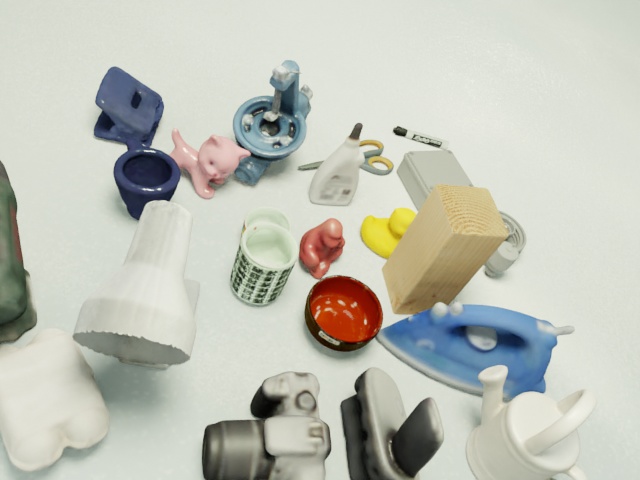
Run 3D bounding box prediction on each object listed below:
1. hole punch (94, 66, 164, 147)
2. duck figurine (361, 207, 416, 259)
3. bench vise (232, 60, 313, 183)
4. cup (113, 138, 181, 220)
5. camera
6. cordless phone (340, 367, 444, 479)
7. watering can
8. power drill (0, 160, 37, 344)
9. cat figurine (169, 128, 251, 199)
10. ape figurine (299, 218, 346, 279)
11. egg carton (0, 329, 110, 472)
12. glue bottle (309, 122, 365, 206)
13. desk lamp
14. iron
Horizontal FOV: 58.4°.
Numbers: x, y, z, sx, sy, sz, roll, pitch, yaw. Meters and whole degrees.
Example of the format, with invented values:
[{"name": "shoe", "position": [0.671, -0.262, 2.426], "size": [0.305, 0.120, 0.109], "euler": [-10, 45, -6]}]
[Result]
[{"name": "hole punch", "position": [-0.310, -0.219, 0.940], "size": [0.101, 0.091, 0.108], "euler": [12, 49, -12]}, {"name": "duck figurine", "position": [0.125, -0.021, 0.951], "size": [0.104, 0.086, 0.077], "euler": [24, 48, -1]}, {"name": "bench vise", "position": [-0.072, -0.224, 0.951], "size": [0.121, 0.219, 0.207], "euler": [17, 48, -7]}, {"name": "cup", "position": [-0.262, -0.083, 0.844], "size": [0.092, 0.095, 0.117], "euler": [-17, 60, -32]}, {"name": "camera", "position": [-0.064, 0.225, 0.664], "size": [0.137, 0.100, 0.143], "euler": [5, 51, -17]}, {"name": "cordless phone", "position": [0.098, 0.209, 0.684], "size": [0.094, 0.185, 0.147], "euler": [2, 52, -20]}, {"name": "watering can", "position": [0.266, 0.239, 0.718], "size": [0.172, 0.194, 0.101], "euler": [32, 48, 6]}, {"name": "power drill", "position": [-0.372, 0.013, 0.645], "size": [0.076, 0.208, 0.229], "euler": [-11, 57, -28]}, {"name": "cat figurine", "position": [-0.180, -0.133, 0.902], "size": [0.128, 0.117, 0.067], "euler": [26, 48, 1]}, {"name": "ape figurine", "position": [0.008, 0.003, 0.881], "size": [0.078, 0.092, 0.076], "euler": [-9, 56, -27]}, {"name": "egg carton", "position": [-0.303, 0.173, 0.634], "size": [0.107, 0.069, 0.150], "euler": [-22, 63, -34]}, {"name": "glue bottle", "position": [0.039, -0.126, 0.944], "size": [0.078, 0.173, 0.037], "euler": [3, 51, -18]}, {"name": "desk lamp", "position": [-0.197, 0.069, 0.663], "size": [0.118, 0.213, 0.203], "euler": [13, 49, -11]}, {"name": "iron", "position": [0.224, 0.136, 0.823], "size": [0.258, 0.141, 0.118], "euler": [15, 48, -10]}]
